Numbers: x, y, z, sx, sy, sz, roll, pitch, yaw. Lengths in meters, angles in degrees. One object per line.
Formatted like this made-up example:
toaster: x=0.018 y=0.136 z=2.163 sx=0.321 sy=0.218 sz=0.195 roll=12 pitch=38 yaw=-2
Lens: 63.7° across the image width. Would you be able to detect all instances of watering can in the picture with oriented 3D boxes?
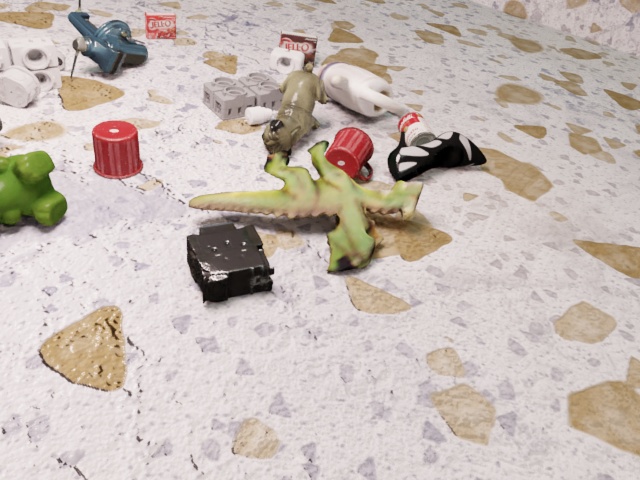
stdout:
watering can: x=0.080 y=-0.382 z=1.285 sx=0.227 sy=0.103 sz=0.347 roll=36 pitch=19 yaw=34

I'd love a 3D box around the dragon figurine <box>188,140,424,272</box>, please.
dragon figurine: x=0.003 y=-0.046 z=0.912 sx=0.413 sy=0.119 sz=0.247 roll=-21 pitch=55 yaw=-23
